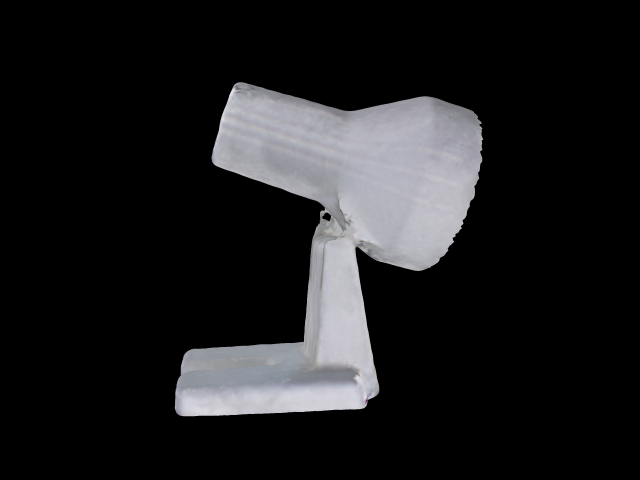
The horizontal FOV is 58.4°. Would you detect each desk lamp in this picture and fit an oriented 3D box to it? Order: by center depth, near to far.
[{"bbox_3d":[0.004,0.001,0.400,0.203,0.213,0.118,-1,4,-11],"label":"desk lamp"}]
